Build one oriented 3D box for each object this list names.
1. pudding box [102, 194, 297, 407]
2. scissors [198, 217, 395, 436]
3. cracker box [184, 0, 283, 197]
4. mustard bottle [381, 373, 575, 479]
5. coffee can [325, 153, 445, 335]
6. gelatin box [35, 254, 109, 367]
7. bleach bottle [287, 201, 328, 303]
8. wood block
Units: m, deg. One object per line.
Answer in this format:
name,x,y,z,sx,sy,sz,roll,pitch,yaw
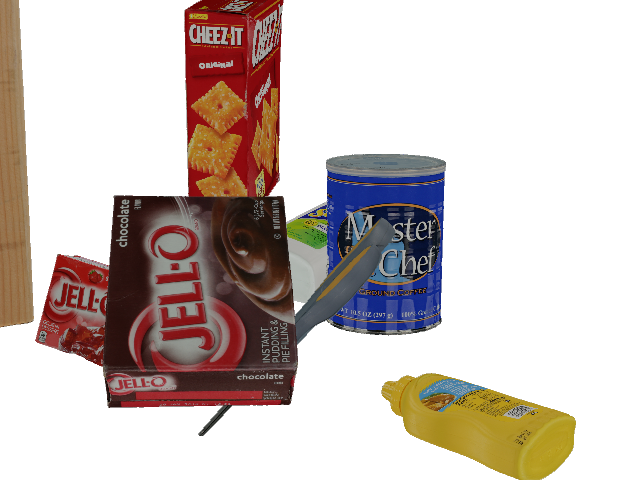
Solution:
pudding box,-0.061,0.028,0.533,0.090,0.113,0.039,0,-43,-8
scissors,-0.018,0.065,0.716,0.016,0.202,0.096,40,0,-4
cracker box,-0.084,-0.140,1.089,0.072,0.214,0.164,5,22,7
mustard bottle,0.137,0.168,1.015,0.192,0.058,0.096,15,22,41
coffee can,0.055,0.000,0.923,0.103,0.140,0.103,0,11,0
gelatin box,-0.174,0.056,0.831,0.089,0.073,0.030,16,2,25
bleach bottle,0.030,-0.017,1.274,0.103,0.068,0.250,22,39,30
wood block,-0.220,-0.057,0.605,0.090,0.206,0.090,-8,26,-26
